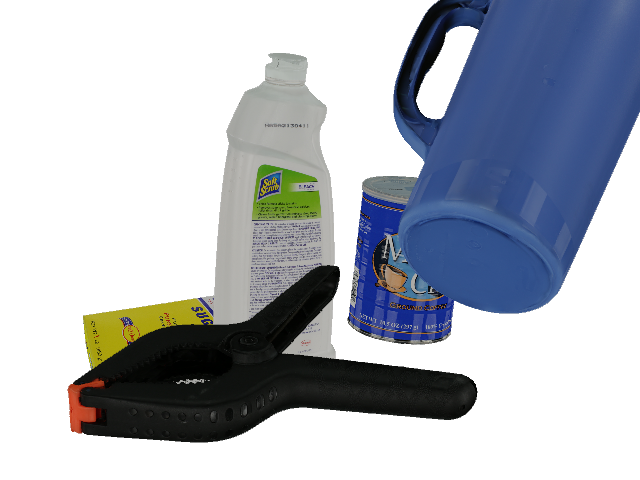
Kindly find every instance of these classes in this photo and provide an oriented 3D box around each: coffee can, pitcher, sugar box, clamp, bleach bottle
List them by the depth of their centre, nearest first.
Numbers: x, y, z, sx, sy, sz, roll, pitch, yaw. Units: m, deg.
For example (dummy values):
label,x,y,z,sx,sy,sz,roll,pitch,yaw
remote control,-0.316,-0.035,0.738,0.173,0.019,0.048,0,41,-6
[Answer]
label,x,y,z,sx,sy,sz,roll,pitch,yaw
clamp,-0.040,0.066,0.604,0.209,0.036,0.165,-7,26,-20
pitcher,0.133,-0.077,0.723,0.145,0.242,0.149,44,-35,-23
bleach bottle,-0.029,-0.019,0.833,0.102,0.251,0.068,-4,21,-27
sugar box,-0.131,0.098,1.016,0.176,0.048,0.093,-11,36,-14
coffee can,0.084,0.017,1.029,0.103,0.140,0.103,5,14,-2
